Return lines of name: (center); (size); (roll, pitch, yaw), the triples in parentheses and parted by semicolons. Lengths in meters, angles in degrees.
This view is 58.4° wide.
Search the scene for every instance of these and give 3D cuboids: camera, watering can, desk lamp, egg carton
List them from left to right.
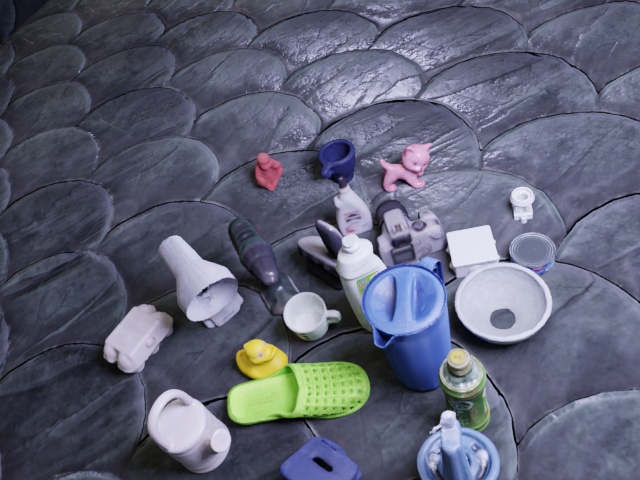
egg carton: (-0.392, 0.213, 1.242); (0.107, 0.070, 0.150); (19, 60, 31)
watering can: (-0.232, 0.330, 1.007); (0.172, 0.194, 0.101); (-8, 50, 13)
desk lamp: (-0.247, 0.095, 1.191); (0.118, 0.214, 0.202); (-39, 50, -13)
camera: (0.179, -0.033, 1.223); (0.143, 0.101, 0.136); (-19, 48, 4)

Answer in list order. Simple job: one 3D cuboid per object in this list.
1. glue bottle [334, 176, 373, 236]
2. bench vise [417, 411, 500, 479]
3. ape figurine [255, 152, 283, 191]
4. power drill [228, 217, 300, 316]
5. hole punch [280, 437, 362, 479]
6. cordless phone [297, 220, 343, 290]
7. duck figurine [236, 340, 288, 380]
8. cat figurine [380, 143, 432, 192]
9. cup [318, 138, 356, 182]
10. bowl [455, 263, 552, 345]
glue bottle: (0.063, -0.077, 1.250); (0.078, 0.173, 0.037); (-19, 48, 4)
bench vise: (0.212, 0.347, 0.820); (0.121, 0.220, 0.207); (-23, 48, 1)
ape figurine: (-0.136, -0.183, 1.462); (0.078, 0.092, 0.076); (-29, 49, -5)
power drill: (-0.111, 0.060, 1.175); (0.075, 0.209, 0.229); (-32, 49, -7)
hole punch: (0.001, 0.384, 0.950); (0.108, 0.091, 0.101); (24, 63, 33)
cordless phone: (0.011, 0.004, 1.194); (0.147, 0.185, 0.094); (25, 64, 34)
duck figurine: (-0.123, 0.227, 1.126); (0.104, 0.086, 0.077); (1, 53, 20)
cat figurine: (0.200, -0.178, 1.322); (0.127, 0.118, 0.067); (-8, 50, 13)
cup: (0.043, -0.174, 1.389); (0.091, 0.095, 0.118); (14, 58, 28)
bowl: (0.336, 0.128, 1.053); (0.167, 0.075, 0.167); (-10, 50, 12)
